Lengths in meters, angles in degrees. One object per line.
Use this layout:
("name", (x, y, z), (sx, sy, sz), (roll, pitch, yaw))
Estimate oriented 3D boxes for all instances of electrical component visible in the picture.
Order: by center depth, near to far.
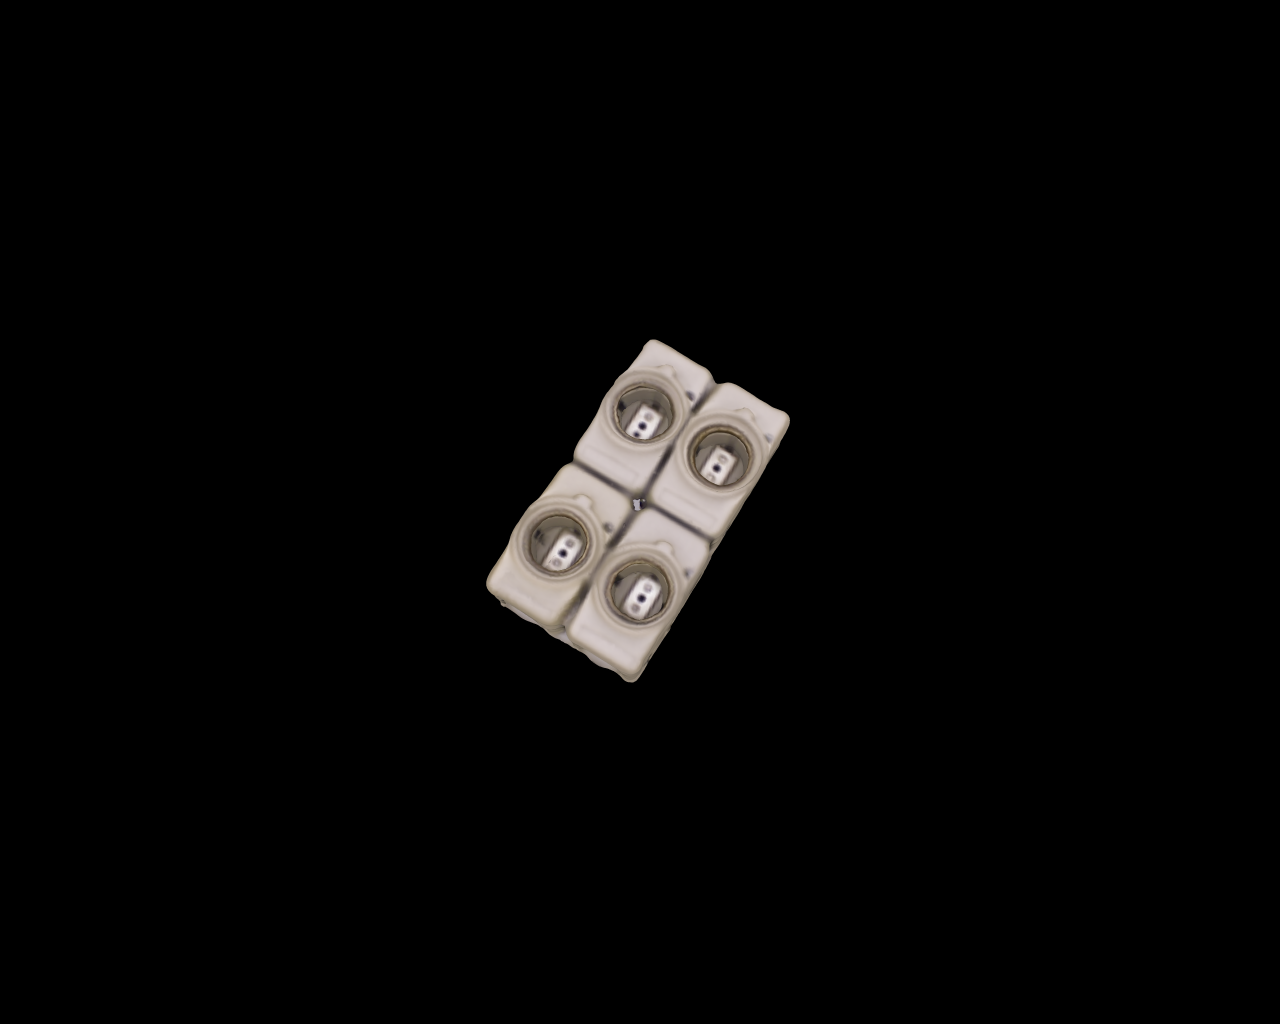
("electrical component", (0.001, -0.003, 0.650), (0.105, 0.186, 0.060), (31, -11, 7))
